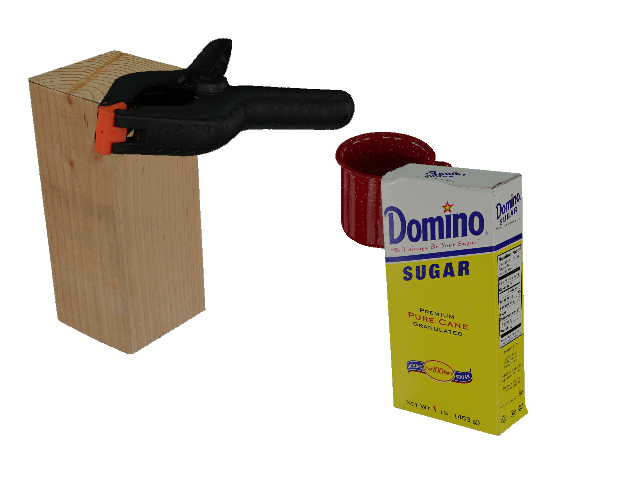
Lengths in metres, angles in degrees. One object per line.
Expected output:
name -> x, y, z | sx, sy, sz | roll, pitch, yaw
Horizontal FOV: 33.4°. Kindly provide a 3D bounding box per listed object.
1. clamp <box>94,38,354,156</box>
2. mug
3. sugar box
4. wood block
clamp -> -0.075, -0.089, 0.655 | 0.171, 0.039, 0.120 | -14, 32, -42
mug -> 0.072, -0.047, 1.013 | 0.117, 0.081, 0.093 | -5, 33, -7
sugar box -> 0.092, 0.039, 0.739 | 0.094, 0.176, 0.048 | 8, 23, 39
wood block -> -0.155, -0.030, 0.830 | 0.090, 0.206, 0.090 | 20, 33, 33
